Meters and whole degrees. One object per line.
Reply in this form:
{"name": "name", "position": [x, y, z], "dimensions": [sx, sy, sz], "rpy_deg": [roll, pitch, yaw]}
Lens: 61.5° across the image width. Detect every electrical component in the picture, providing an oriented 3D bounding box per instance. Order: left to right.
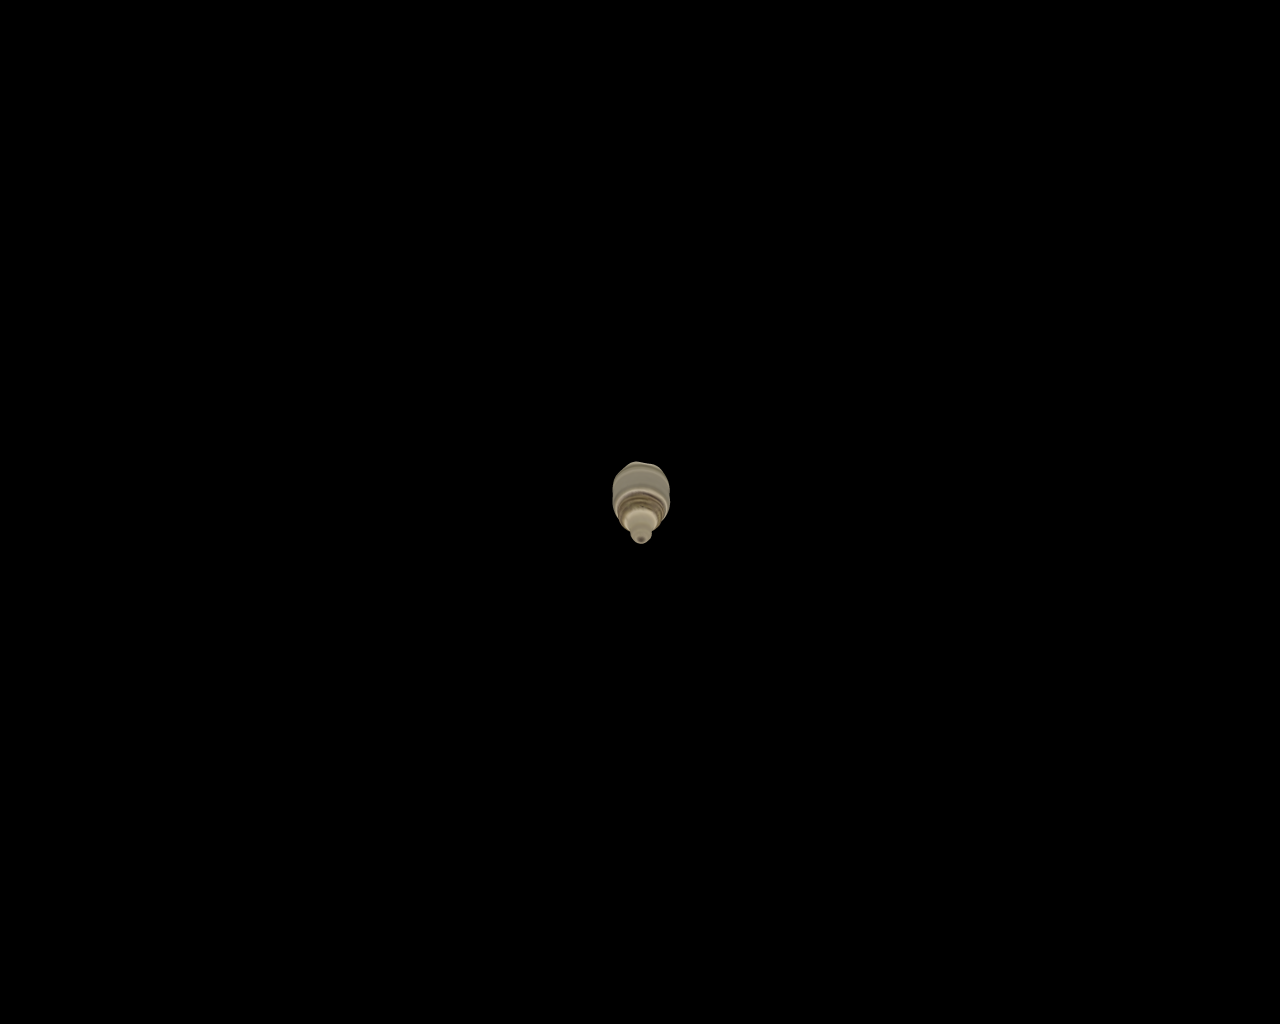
{"name": "electrical component", "position": [0.001, -0.003, 0.650], "dimensions": [0.035, 0.035, 0.061], "rpy_deg": [0, 39, 0]}
